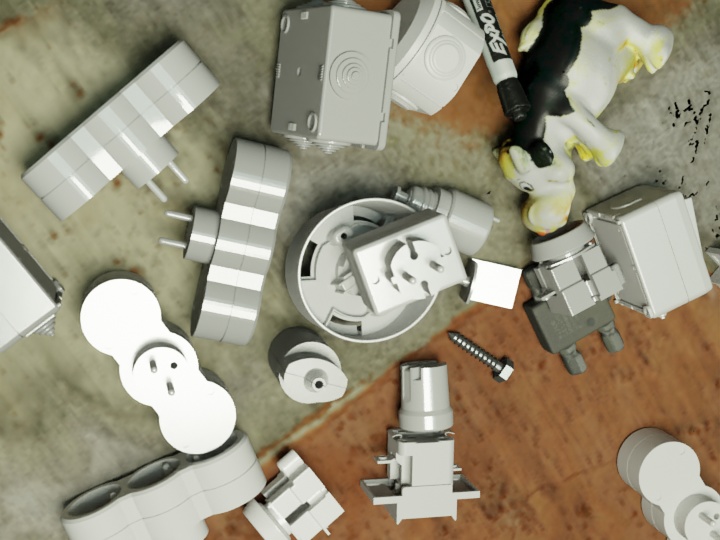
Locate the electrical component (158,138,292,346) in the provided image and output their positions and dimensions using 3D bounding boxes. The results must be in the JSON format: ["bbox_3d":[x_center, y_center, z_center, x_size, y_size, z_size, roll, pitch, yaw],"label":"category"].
[{"bbox_3d":[-0.098,-0.022,0.727,0.074,0.052,0.138,12,96,-15],"label":"electrical component"}]

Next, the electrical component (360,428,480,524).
[{"bbox_3d":[0.044,0.149,0.796,0.081,0.042,0.063,-1,99,-14],"label":"electrical component"}]

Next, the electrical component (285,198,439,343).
[{"bbox_3d":[0.000,0.000,0.745,0.099,0.064,0.099,-1,93,-24],"label":"electrical component"}]

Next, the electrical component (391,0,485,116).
[{"bbox_3d":[0.041,-0.147,0.727,0.051,0.080,0.080,31,91,-22],"label":"electrical component"}]

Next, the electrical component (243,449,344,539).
[{"bbox_3d":[-0.050,0.172,0.776,0.055,0.048,0.066,-40,106,-12],"label":"electrical component"}]

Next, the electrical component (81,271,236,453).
[{"bbox_3d":[-0.135,0.066,0.722,0.052,0.074,0.138,-36,105,-6],"label":"electrical component"}]

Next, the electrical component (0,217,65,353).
[{"bbox_3d":[-0.237,0.011,0.694,0.061,0.062,0.096,-38,106,-5],"label":"electrical component"}]

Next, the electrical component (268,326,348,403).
[{"bbox_3d":[-0.036,0.068,0.743,0.043,0.081,0.043,-2,100,-13],"label":"electrical component"}]

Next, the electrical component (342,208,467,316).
[{"bbox_3d":[0.033,-0.003,0.690,0.066,0.077,0.047,-22,104,-8],"label":"electrical component"}]

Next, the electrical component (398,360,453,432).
[{"bbox_3d":[0.048,0.092,0.789,0.040,0.040,0.046,-4,95,-13],"label":"electrical component"}]

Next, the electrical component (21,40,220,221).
[{"bbox_3d":[-0.145,-0.079,0.706,0.138,0.052,0.073,-42,106,-4],"label":"electrical component"}]

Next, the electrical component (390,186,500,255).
[{"bbox_3d":[0.059,-0.040,0.768,0.078,0.040,0.040,22,94,-16],"label":"electrical component"}]

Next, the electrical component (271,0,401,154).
[{"bbox_3d":[-0.019,-0.127,0.706,0.048,0.100,0.099,3,99,-27],"label":"electrical component"}]

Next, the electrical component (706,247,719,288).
[{"bbox_3d":[0.315,0.002,0.837,0.081,0.042,0.063,42,86,-17],"label":"electrical component"}]

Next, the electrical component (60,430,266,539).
[{"bbox_3d":[-0.130,0.174,0.752,0.138,0.052,0.073,-23,104,-9],"label":"electrical component"}]

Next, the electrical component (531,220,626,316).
[{"bbox_3d":[0.153,-0.003,0.776,0.066,0.048,0.055,-27,98,-11],"label":"electrical component"}]

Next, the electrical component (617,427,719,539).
[{"bbox_3d":[0.260,0.191,0.838,0.052,0.074,0.138,-35,105,-6],"label":"electrical component"}]

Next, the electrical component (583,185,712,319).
[{"bbox_3d":[0.219,-0.011,0.801,0.061,0.062,0.096,-25,104,-8],"label":"electrical component"}]
